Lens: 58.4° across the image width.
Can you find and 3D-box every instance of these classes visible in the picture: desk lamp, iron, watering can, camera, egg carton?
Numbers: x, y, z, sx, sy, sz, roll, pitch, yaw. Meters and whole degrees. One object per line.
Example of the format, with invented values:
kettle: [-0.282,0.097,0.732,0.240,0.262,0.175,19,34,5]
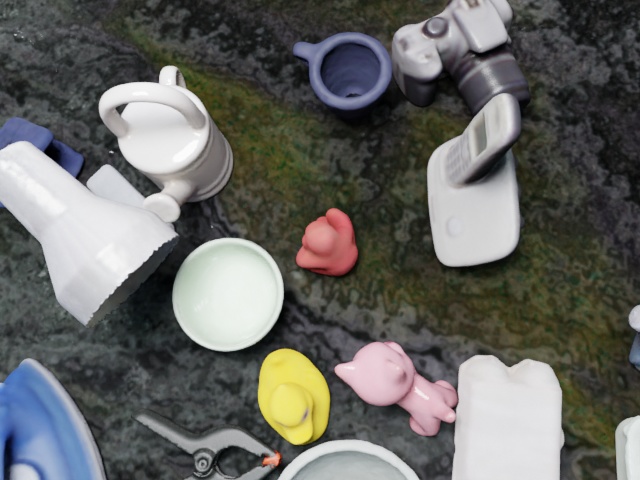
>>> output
desk lamp: [-0.232,-0.009,0.589,0.203,0.213,0.118,42,84,12]
iron: [-0.306,0.245,0.578,0.118,0.141,0.258,-20,77,0]
watering can: [-0.161,-0.107,0.614,0.101,0.194,0.173,-25,77,-1]
camera: [0.170,-0.200,0.655,0.143,0.101,0.137,-24,77,-1]
egg carton: [0.191,0.196,0.586,0.107,0.069,0.150,4,78,6]

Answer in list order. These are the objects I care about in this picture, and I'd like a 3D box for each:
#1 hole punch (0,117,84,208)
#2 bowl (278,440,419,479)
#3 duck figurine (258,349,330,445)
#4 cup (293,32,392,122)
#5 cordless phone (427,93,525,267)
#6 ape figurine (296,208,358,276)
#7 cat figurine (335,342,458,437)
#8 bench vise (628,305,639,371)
hole punch: [-0.359,-0.087,0.678,0.101,0.091,0.109,26,81,9]
bowl: [0.031,0.284,0.577,0.167,0.075,0.167,-1,78,4]
duck figurine: [-0.031,0.166,0.601,0.077,0.086,0.104,-21,77,0]
cup: [0.024,-0.183,0.666,0.117,0.095,0.092,26,81,10]
cordless phone: [0.165,-0.054,0.581,0.094,0.185,0.147,-6,78,4]
ape figurine: [0.006,0.002,0.630,0.078,0.092,0.076,-34,77,-3]
cat figurine: [0.081,0.147,0.580,0.127,0.118,0.067,32,82,10]
bench vise: [0.394,0.120,0.509,0.207,0.220,0.121,6,79,6]
